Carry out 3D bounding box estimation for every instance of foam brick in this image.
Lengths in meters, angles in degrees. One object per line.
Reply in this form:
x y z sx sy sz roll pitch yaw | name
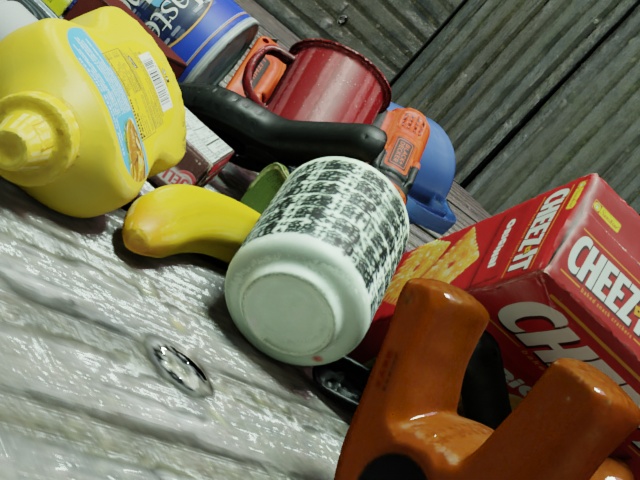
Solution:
-0.148 -0.137 0.780 0.078 0.051 0.053 45 11 15 | foam brick

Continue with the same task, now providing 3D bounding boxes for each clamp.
0.087 0.105 0.557 0.171 0.039 0.120 40 -30 -16 | clamp
-0.029 -0.064 0.792 0.210 0.036 0.164 21 -17 24 | clamp

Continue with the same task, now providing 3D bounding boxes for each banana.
-0.054 0.001 0.606 0.070 0.037 0.197 49 12 32 | banana

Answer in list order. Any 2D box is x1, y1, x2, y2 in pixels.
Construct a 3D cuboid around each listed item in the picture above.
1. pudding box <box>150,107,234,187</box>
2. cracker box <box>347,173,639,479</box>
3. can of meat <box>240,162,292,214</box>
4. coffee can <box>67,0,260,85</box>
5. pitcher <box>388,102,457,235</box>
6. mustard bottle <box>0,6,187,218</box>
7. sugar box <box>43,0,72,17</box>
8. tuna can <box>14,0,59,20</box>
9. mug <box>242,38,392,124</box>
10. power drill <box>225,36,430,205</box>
-0.114 -0.078 0.702 0.113 0.039 0.090 44 10 -3 | pudding box
0.119 0.068 0.581 0.164 0.072 0.214 41 -28 -13 | cracker box
-0.005 0.001 0.737 0.083 0.057 0.102 34 13 -32 | can of meat
-0.136 -0.191 0.900 0.140 0.103 0.102 42 10 0 | coffee can
0.049 -0.087 1.116 0.149 0.145 0.242 1 -5 27 | pitcher
-0.118 -0.062 0.526 0.191 0.058 0.096 -71 141 -74 | mustard bottle
-0.232 -0.205 0.765 0.093 0.048 0.176 37 8 -28 | sugar box
-0.194 -0.137 0.651 0.086 0.034 0.086 41 10 -9 | tuna can
-0.010 -0.105 0.843 0.117 0.081 0.093 36 -24 -19 | mug
-0.004 -0.079 0.925 0.187 0.057 0.184 32 51 -8 | power drill
